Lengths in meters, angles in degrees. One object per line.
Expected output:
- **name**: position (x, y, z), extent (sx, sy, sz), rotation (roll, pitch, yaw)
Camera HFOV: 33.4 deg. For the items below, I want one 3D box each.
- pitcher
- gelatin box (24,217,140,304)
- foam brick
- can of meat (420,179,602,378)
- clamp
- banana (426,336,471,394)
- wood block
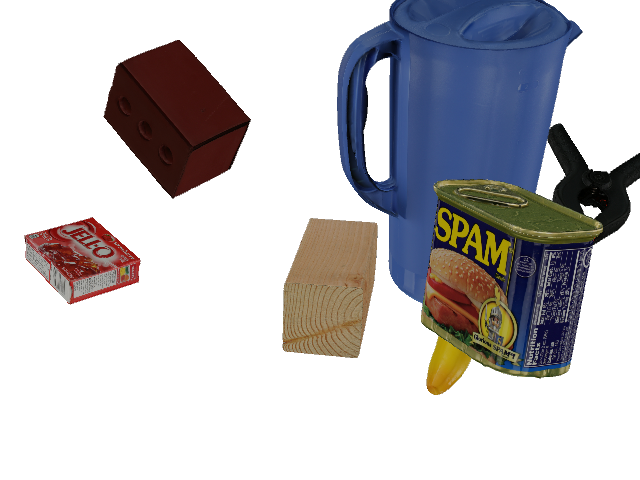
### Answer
- **pitcher**: position (0.103, -0.068, 0.835), extent (0.149, 0.243, 0.144), rotation (16, 35, 21)
- **gelatin box**: position (-0.221, 0.016, 0.988), extent (0.073, 0.030, 0.089), rotation (-18, 40, -36)
- **foam brick**: position (-0.092, -0.078, 0.680), extent (0.051, 0.078, 0.053), rotation (-30, -19, -36)
- **can of meat**: position (0.101, 0.019, 0.592), extent (0.057, 0.084, 0.102), rotation (-3, 20, -28)
- **clamp**: position (0.280, -0.062, 1.126), extent (0.120, 0.039, 0.171), rotation (17, 46, 20)
- **banana**: position (0.126, 0.084, 1.083), extent (0.070, 0.037, 0.198), rotation (-29, 28, 10)
- **wood block**: position (0.015, 0.052, 1.291), extent (0.091, 0.090, 0.206), rotation (5, 23, 6)
